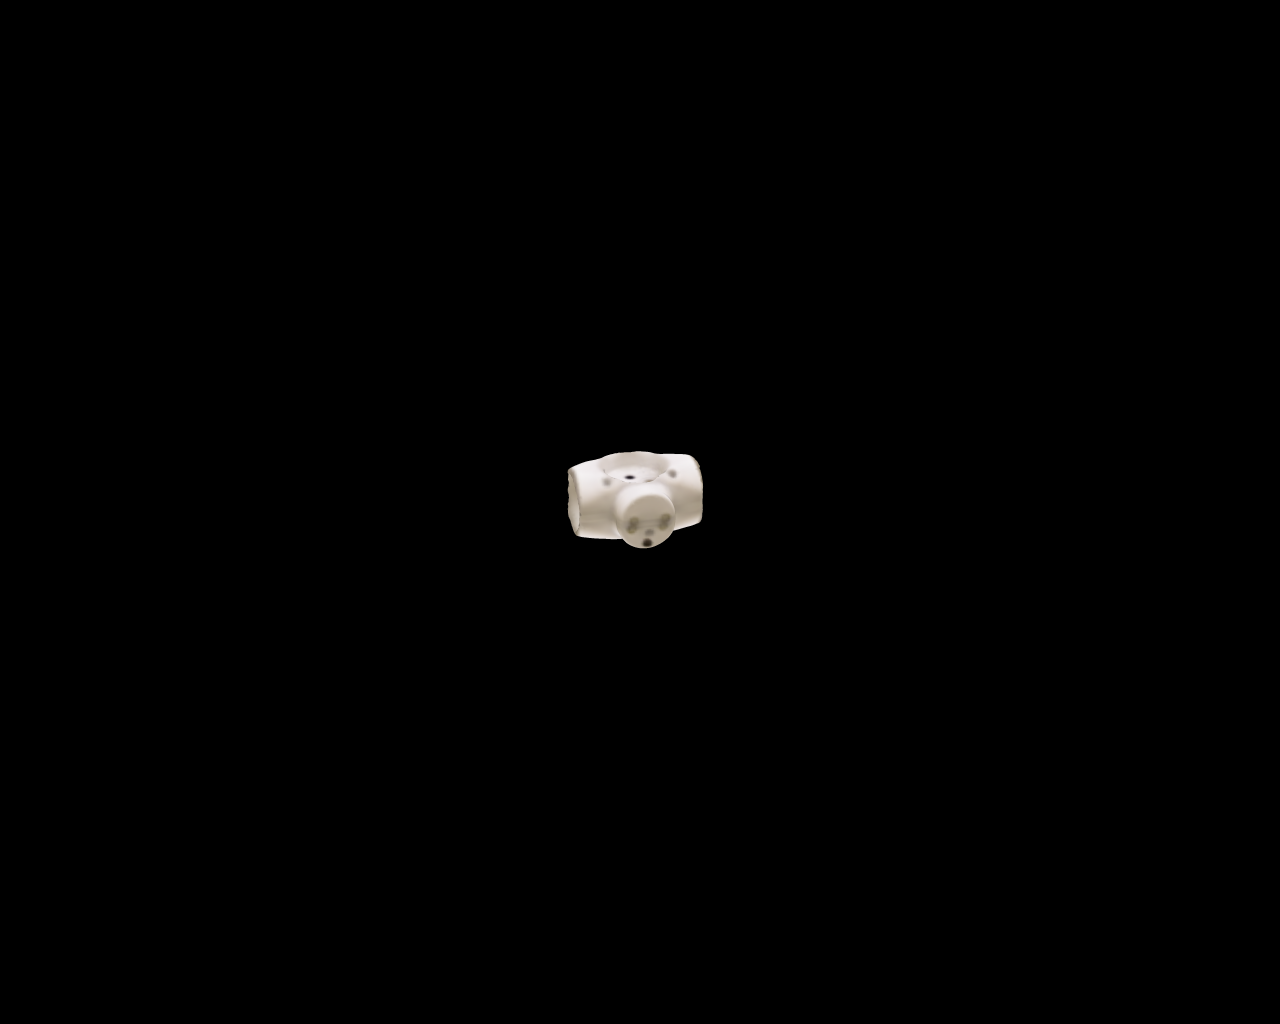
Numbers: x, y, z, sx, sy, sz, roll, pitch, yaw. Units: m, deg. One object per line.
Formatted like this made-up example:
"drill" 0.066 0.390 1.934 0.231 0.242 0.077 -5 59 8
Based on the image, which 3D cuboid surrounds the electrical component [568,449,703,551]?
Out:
"electrical component" 0.001 -0.003 0.650 0.077 0.044 0.079 -6 28 -12
